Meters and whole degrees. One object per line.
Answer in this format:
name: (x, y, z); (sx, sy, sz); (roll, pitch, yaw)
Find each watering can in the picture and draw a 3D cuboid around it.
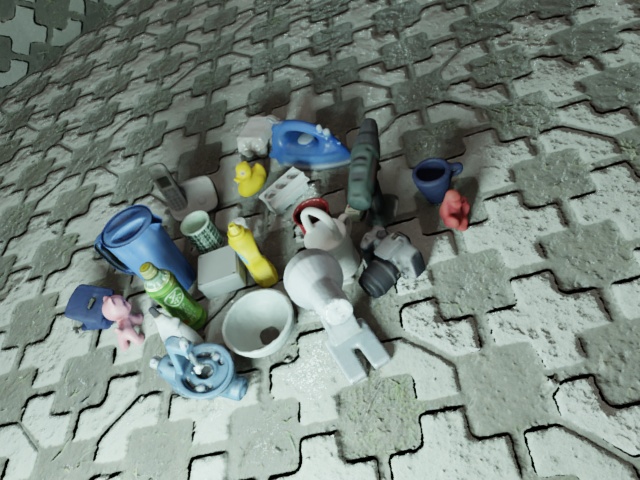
watering can: (0.013, 0.005, 1.270); (0.100, 0.195, 0.173); (-1, 51, 24)

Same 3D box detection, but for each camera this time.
camera: (0.133, 0.047, 1.244); (0.137, 0.101, 0.142); (-45, 48, -17)

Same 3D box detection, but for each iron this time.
iron: (-0.031, -0.277, 1.576); (0.257, 0.142, 0.119); (10, 56, 31)

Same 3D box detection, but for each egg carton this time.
egg carton: (-0.184, -0.317, 1.731); (0.107, 0.070, 0.150); (5, 54, 28)

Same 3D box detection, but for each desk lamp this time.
desk lamp: (0.031, 0.141, 1.129); (0.118, 0.214, 0.202); (-33, 45, -6)

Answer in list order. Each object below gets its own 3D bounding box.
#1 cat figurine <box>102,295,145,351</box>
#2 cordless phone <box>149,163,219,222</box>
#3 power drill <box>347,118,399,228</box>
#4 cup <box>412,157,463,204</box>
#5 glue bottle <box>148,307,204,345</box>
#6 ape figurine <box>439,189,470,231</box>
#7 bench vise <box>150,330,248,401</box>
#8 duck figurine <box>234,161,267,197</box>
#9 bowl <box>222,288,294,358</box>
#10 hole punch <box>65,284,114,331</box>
cat figurine: (-0.488, 0.188, 1.393); (0.067, 0.118, 0.127); (-26, 45, 1)
cordless phone: (-0.377, -0.149, 1.591); (0.147, 0.185, 0.094); (-22, 46, 6)
power drill: (0.121, -0.138, 1.337); (0.075, 0.209, 0.229); (-4, 50, 22)
cup: (0.281, -0.135, 1.341); (0.117, 0.095, 0.091); (-17, 46, 11)
glue bottle: (-0.329, 0.199, 1.272); (0.078, 0.174, 0.037); (-11, 48, 16)
ape figurine: (0.300, -0.074, 1.280); (0.078, 0.092, 0.076); (-41, 47, -13)
bench vise: (-0.275, 0.261, 1.159); (0.207, 0.220, 0.121); (-12, 47, 15)
duck figurine: (-0.203, -0.185, 1.613); (0.077, 0.086, 0.105); (18, 60, 35)
bowl: (-0.124, 0.193, 1.253); (0.167, 0.075, 0.167); (-13, 47, 14)
hole punch: (-0.580, 0.169, 1.472); (0.101, 0.091, 0.108); (-8, 49, 19)
